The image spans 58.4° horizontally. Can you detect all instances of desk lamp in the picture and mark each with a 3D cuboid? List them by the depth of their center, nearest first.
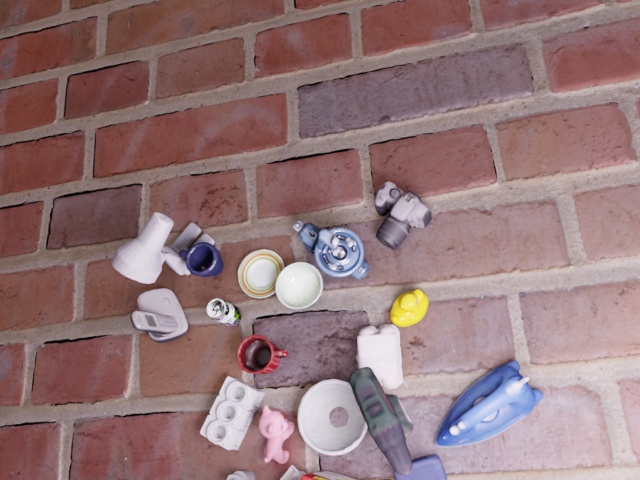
[{"bbox_3d":[-0.412,0.023,1.495,0.117,0.214,0.203,36,84,23],"label":"desk lamp"}]

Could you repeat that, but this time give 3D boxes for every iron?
[{"bbox_3d":[0.346,0.365,1.219,0.258,0.142,0.118,-37,67,1],"label":"iron"}]

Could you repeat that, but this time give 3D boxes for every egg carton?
[{"bbox_3d":[0.139,0.275,1.343,0.107,0.069,0.150,-7,71,13],"label":"egg carton"}]

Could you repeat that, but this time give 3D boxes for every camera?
[{"bbox_3d":[0.185,-0.058,1.424,0.143,0.101,0.137,34,83,22],"label":"camera"}]

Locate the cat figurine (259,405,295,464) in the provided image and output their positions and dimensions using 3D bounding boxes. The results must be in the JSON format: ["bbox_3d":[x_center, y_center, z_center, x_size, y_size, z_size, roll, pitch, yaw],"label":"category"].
[{"bbox_3d":[-0.109,0.451,1.325,0.067,0.118,0.128,4,73,16],"label":"cat figurine"}]

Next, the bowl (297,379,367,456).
[{"bbox_3d":[0.037,0.409,1.323,0.167,0.075,0.167,-5,71,14],"label":"bowl"}]

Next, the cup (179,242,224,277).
[{"bbox_3d":[-0.308,0.058,1.520,0.117,0.095,0.092,13,76,19],"label":"cup"}]

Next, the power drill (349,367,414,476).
[{"bbox_3d":[0.143,0.387,1.230,0.075,0.209,0.229,-31,67,4],"label":"power drill"}]

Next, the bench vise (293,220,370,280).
[{"bbox_3d":[0.009,0.016,1.382,0.207,0.220,0.121,14,76,19],"label":"bench vise"}]

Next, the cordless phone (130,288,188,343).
[{"bbox_3d":[-0.428,0.184,1.462,0.094,0.185,0.147,-34,67,2],"label":"cordless phone"}]

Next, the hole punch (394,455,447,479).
[{"bbox_3d":[0.224,0.521,1.228,0.108,0.091,0.101,-20,68,8],"label":"hole punch"}]

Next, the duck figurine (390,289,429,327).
[{"bbox_3d":[0.208,0.157,1.355,0.104,0.086,0.077,-42,67,-1],"label":"duck figurine"}]
